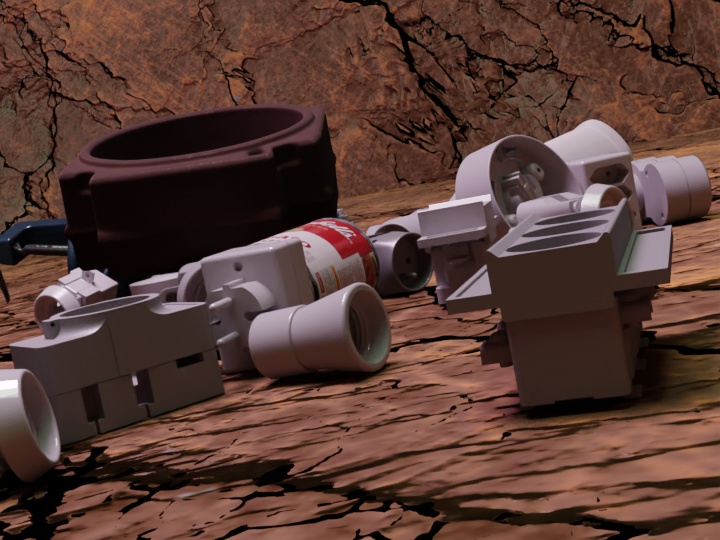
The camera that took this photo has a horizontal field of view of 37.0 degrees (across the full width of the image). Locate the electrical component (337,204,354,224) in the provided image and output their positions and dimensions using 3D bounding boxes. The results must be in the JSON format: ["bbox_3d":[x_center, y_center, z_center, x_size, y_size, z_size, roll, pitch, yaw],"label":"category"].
[{"bbox_3d":[-0.056,-0.025,1.031,0.079,0.063,0.121,-14,7,-29],"label":"electrical component"}]

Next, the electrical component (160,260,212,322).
[{"bbox_3d":[-0.095,0.019,0.729,0.078,0.058,0.057,-12,3,-11],"label":"electrical component"}]

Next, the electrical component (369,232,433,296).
[{"bbox_3d":[0.000,0.000,0.790,0.079,0.043,0.077,-17,9,-41],"label":"electrical component"}]

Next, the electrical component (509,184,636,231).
[{"bbox_3d":[0.141,-0.024,0.696,0.057,0.058,0.078,-10,5,40],"label":"electrical component"}]

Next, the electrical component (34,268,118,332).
[{"bbox_3d":[-0.238,0.030,0.900,0.048,0.066,0.055,29,32,19],"label":"electrical component"}]

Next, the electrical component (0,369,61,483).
[{"bbox_3d":[-0.156,0.069,0.438,0.055,0.048,0.066,-19,7,-2],"label":"electrical component"}]

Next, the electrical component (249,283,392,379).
[{"bbox_3d":[-0.023,0.034,0.540,0.065,0.044,0.044,-13,4,31],"label":"electrical component"}]

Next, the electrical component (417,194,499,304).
[{"bbox_3d":[0.066,-0.012,0.687,0.042,0.063,0.081,-11,6,15],"label":"electrical component"}]

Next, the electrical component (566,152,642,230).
[{"bbox_3d":[0.187,-0.059,0.887,0.047,0.065,0.077,-13,7,-21],"label":"electrical component"}]

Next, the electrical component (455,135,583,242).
[{"bbox_3d":[0.122,-0.053,0.826,0.064,0.099,0.099,-15,2,41],"label":"electrical component"}]

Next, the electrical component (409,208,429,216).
[{"bbox_3d":[0.078,-0.040,1.017,0.062,0.043,0.043,-12,6,-19],"label":"electrical component"}]

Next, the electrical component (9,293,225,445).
[{"bbox_3d":[-0.122,0.045,0.538,0.089,0.055,0.050,-15,7,-35],"label":"electrical component"}]

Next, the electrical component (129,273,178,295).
[{"bbox_3d":[-0.149,0.002,0.901,0.052,0.073,0.138,-10,6,14],"label":"electrical component"}]

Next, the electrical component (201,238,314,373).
[{"bbox_3d":[-0.061,0.023,0.586,0.047,0.065,0.077,-9,6,22],"label":"electrical component"}]

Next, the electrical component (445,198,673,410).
[{"bbox_3d":[0.088,0.011,0.437,0.079,0.063,0.121,-9,6,18],"label":"electrical component"}]

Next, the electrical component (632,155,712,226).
[{"bbox_3d":[0.238,-0.066,0.922,0.074,0.052,0.138,-12,6,-4],"label":"electrical component"}]

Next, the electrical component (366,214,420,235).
[{"bbox_3d":[0.031,-0.022,0.932,0.079,0.044,0.077,-8,7,30],"label":"electrical component"}]

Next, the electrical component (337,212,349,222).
[{"bbox_3d":[-0.037,-0.014,0.896,0.061,0.061,0.096,-11,6,4],"label":"electrical component"}]
